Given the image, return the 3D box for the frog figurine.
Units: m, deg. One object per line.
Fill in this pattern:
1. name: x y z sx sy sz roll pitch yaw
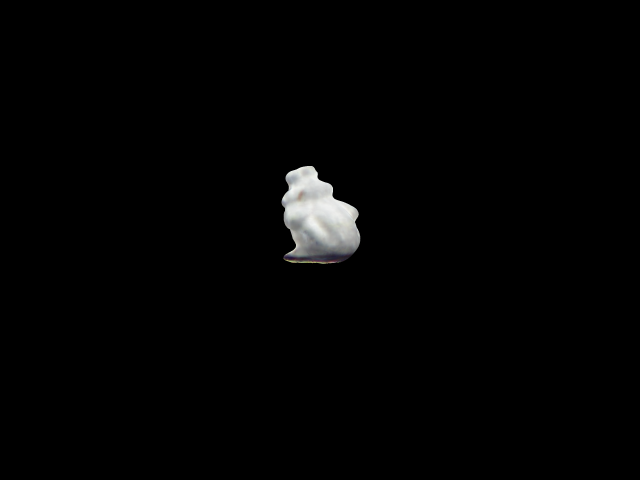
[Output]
1. frog figurine: 0.003 -0.043 0.850 0.137 0.159 0.123 -2 4 -28
